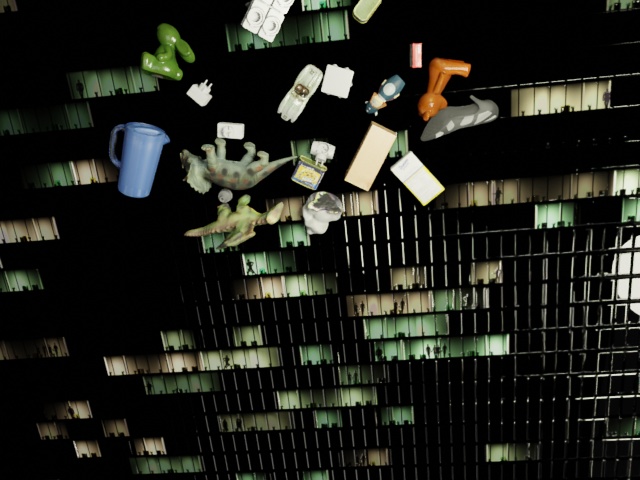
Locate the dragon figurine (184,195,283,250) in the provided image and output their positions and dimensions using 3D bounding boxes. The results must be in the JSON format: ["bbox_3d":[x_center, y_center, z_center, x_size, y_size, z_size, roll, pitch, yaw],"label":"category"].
[{"bbox_3d":[-0.304,-0.042,1.763,0.409,0.247,0.120,-23,111,8],"label":"dragon figurine"}]

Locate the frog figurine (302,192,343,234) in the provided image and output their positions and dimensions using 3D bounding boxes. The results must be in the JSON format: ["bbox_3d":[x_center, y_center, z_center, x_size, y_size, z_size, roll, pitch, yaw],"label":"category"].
[{"bbox_3d":[0.006,-0.091,1.812,0.138,0.125,0.156,-6,150,-14],"label":"frog figurine"}]
